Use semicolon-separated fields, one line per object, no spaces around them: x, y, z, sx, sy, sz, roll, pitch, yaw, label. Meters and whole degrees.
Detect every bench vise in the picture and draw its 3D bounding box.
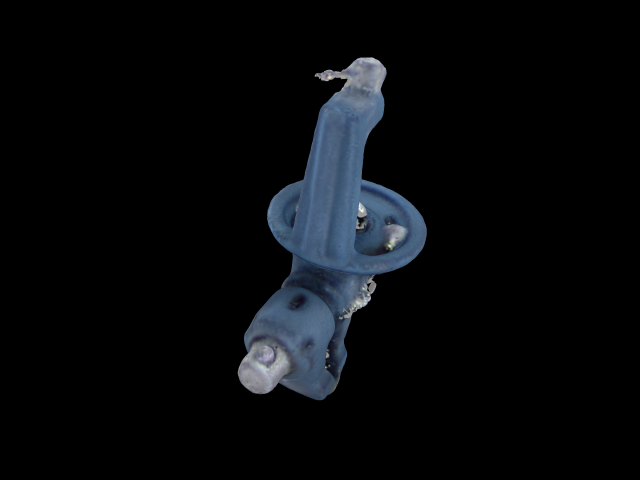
0.016;0.003;0.399;0.121;0.220;0.207;6;52;5;bench vise
